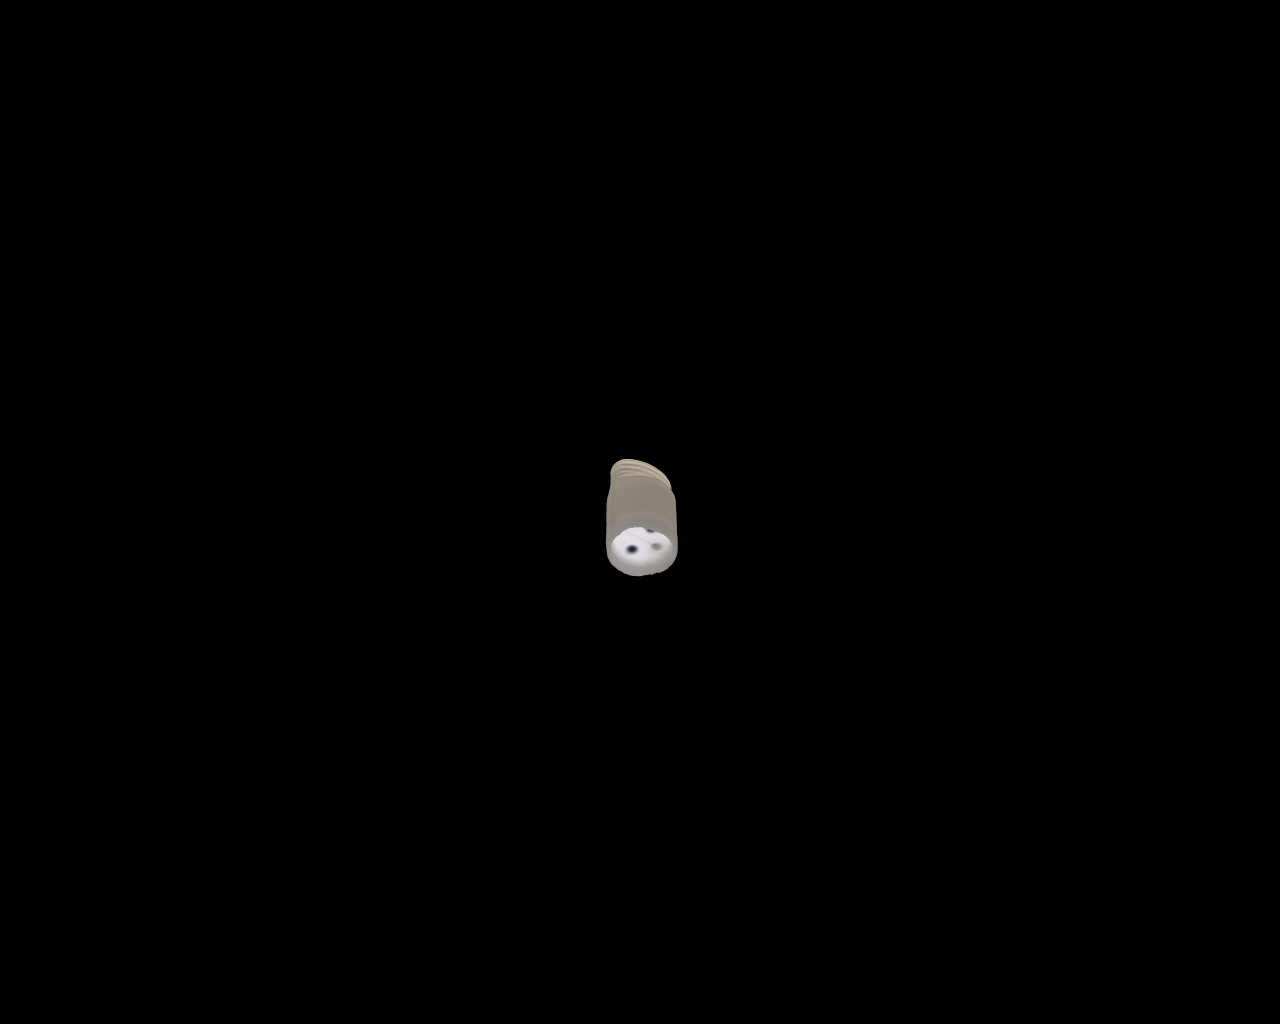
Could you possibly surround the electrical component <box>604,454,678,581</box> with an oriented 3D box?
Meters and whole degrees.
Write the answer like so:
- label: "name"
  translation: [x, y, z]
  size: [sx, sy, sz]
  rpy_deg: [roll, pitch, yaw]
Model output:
- label: "electrical component"
  translation: [0.001, -0.003, 0.650]
  size: [0.043, 0.043, 0.081]
  rpy_deg: [0, 43, 0]
